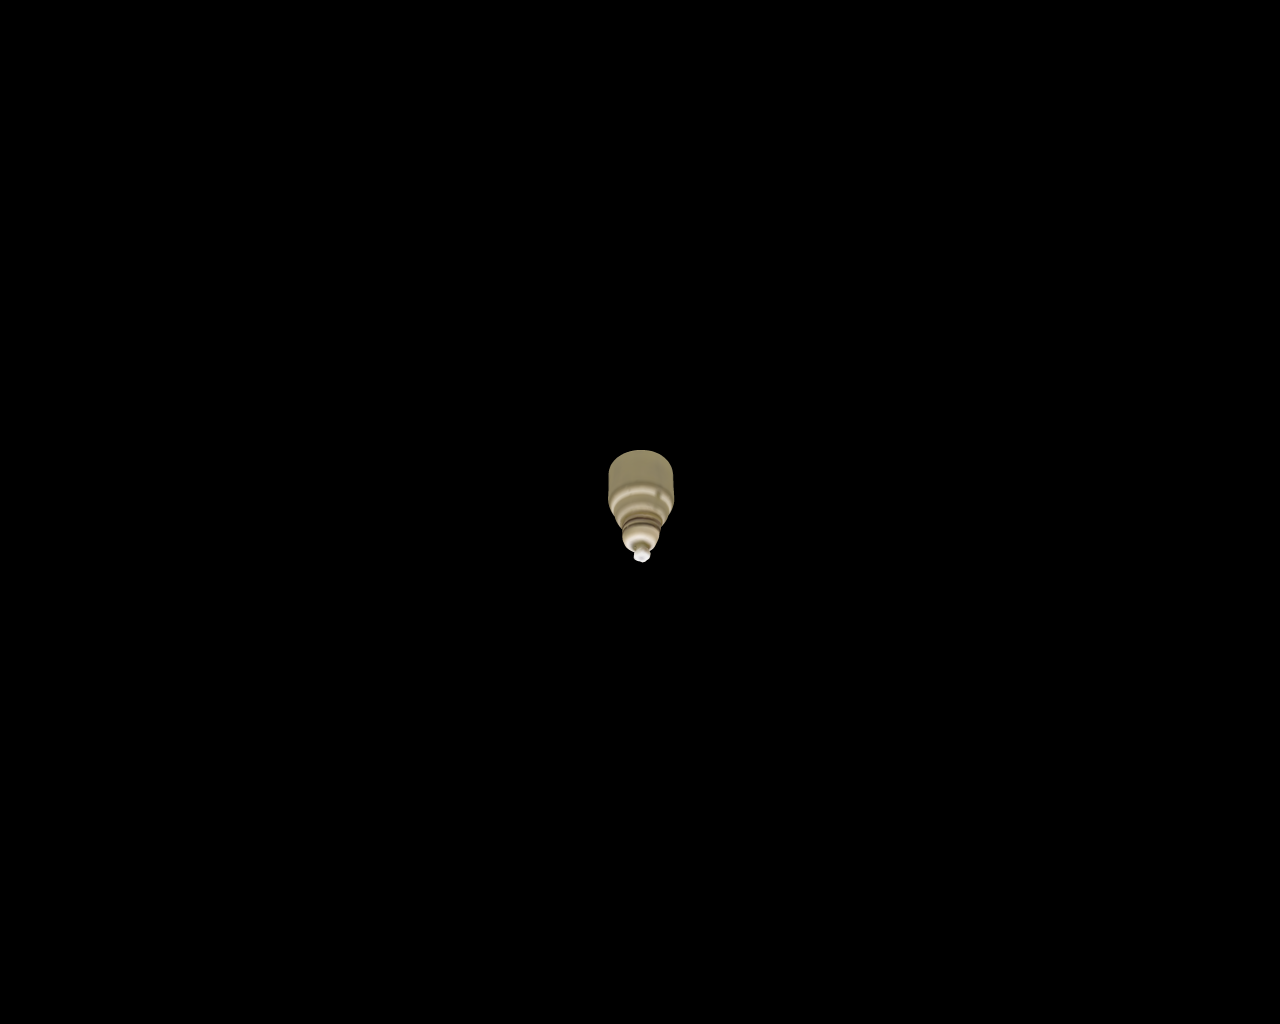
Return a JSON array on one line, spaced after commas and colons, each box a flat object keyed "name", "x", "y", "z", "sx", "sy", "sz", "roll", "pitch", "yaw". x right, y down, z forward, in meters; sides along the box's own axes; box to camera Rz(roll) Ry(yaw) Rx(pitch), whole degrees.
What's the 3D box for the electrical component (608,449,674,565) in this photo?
[{"name": "electrical component", "x": 0.001, "y": -0.003, "z": 0.650, "sx": 0.040, "sy": 0.078, "sz": 0.040, "roll": 0, "pitch": -41, "yaw": 0}]
